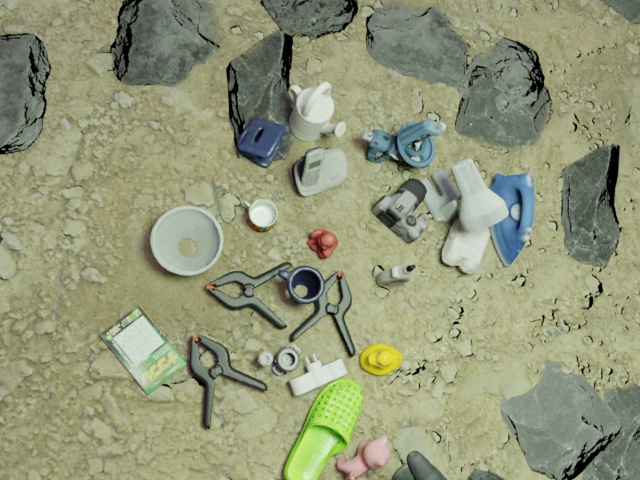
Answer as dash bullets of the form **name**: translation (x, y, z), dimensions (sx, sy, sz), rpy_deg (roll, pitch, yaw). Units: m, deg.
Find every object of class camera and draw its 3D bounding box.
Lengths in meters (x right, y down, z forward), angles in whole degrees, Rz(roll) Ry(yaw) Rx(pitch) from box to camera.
- **camera**: translation (0.233, -0.088, 1.493), dimensions (0.143, 0.100, 0.137), rpy_deg (41, 71, 0)

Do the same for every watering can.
- **watering can**: translation (-0.008, -0.331, 1.451), dimensions (0.173, 0.194, 0.101), rpy_deg (24, 72, -6)

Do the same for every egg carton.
- **egg carton**: translation (0.385, 0.011, 1.518), dimensions (0.107, 0.069, 0.150), rpy_deg (25, 72, -5)

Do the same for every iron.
- **iron**: translation (0.531, -0.066, 1.532), dimensions (0.119, 0.141, 0.258), rpy_deg (6, 75, -11)

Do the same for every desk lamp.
- **desk lamp**: translation (0.362, -0.109, 1.467), dimensions (0.118, 0.213, 0.203), rpy_deg (-30, 84, -17)

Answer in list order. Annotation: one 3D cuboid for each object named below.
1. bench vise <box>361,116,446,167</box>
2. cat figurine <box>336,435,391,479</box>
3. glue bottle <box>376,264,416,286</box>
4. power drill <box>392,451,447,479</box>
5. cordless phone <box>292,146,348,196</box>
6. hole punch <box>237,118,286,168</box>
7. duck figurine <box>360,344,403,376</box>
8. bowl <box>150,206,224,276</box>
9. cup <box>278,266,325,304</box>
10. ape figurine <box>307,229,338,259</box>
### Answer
- **bench vise**: translation (0.218, -0.248, 1.467), dimensions (0.208, 0.219, 0.121), rpy_deg (-8, 78, -14)
- **cat figurine**: translation (0.109, 0.504, 1.307), dimensions (0.128, 0.117, 0.067), rpy_deg (-35, 85, -18)
- **glue bottle**: translation (0.197, 0.082, 1.404), dimensions (0.078, 0.173, 0.037), rpy_deg (-4, 77, -13)
- **power drill**: translation (0.238, 0.559, 1.274), dimensions (0.076, 0.208, 0.229), rpy_deg (-37, 86, -18)
- **cordless phone**: translation (0.009, -0.190, 1.424), dimensions (0.148, 0.185, 0.094), rpy_deg (-26, 82, -17)
- **hole punch**: translation (-0.151, -0.252, 1.454), dimensions (0.101, 0.091, 0.109), rpy_deg (28, 72, -4)
- **duck figurine**: translation (0.155, 0.288, 1.388), dimensions (0.105, 0.086, 0.077), rpy_deg (1, 76, -12)
- **bowl**: translation (-0.314, 0.008, 1.360), dimensions (0.167, 0.074, 0.167), rpy_deg (3, 75, -12)
- **cup**: translation (-0.053, 0.109, 1.382), dimensions (0.118, 0.095, 0.092), rpy_deg (25, 72, -5)
- **ape figurine**: translation (0.013, 0.005, 1.425), dimensions (0.076, 0.092, 0.078), rpy_deg (-8, 78, -14)
